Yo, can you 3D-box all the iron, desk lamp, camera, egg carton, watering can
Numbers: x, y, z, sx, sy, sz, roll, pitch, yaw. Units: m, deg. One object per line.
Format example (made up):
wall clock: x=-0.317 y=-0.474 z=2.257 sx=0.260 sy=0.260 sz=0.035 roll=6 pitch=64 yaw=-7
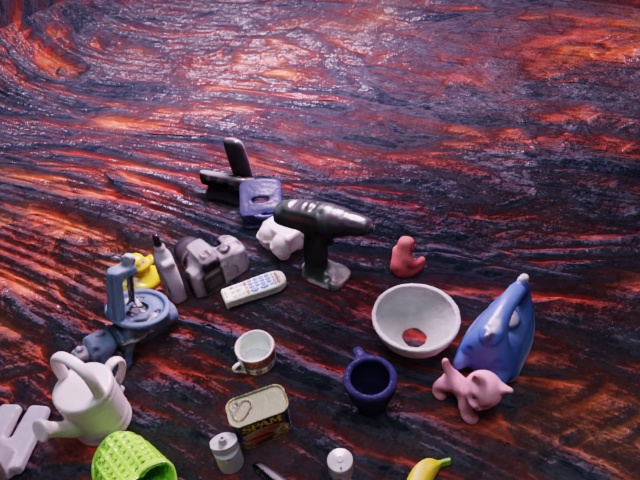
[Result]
iron: x=0.345 y=0.141 z=1.060 sx=0.118 sy=0.142 sz=0.259 roll=22 pitch=49 yaw=26
desk lamp: x=-0.560 y=0.307 z=0.916 sx=0.118 sy=0.214 sz=0.203 roll=0 pitch=43 yaw=6
camera: x=-0.251 y=0.033 z=1.261 sx=0.143 sy=0.101 sz=0.136 roll=-33 pitch=50 yaw=-26
egg carton: x=-0.065 y=-0.021 z=1.324 sx=0.150 sy=0.069 sz=0.107 roll=-36 pitch=51 yaw=-29
watering can: x=-0.397 y=0.263 z=0.962 sx=0.100 sy=0.194 sz=0.173 roll=3 pitch=44 yaw=8

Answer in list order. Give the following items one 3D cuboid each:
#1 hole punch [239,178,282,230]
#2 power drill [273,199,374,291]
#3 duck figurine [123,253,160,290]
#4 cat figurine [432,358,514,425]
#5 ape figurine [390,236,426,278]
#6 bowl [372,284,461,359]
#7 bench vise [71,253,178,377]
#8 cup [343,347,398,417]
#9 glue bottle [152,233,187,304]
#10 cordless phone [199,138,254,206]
hole punch: x=-0.139 y=-0.088 z=1.386 sx=0.108 sy=0.091 sz=0.101 roll=-6 pitch=43 yaw=-1
power drill: x=0.011 y=0.004 z=1.188 sx=0.228 sy=0.209 sz=0.076 roll=20 pitch=49 yaw=24
duck figurine: x=-0.402 y=0.069 z=1.248 sx=0.105 sy=0.086 sz=0.077 roll=-25 pitch=47 yaw=-20
cat figurine: x=0.257 y=0.247 z=0.972 sx=0.067 sy=0.118 sz=0.127 roll=-36 pitch=51 yaw=-28
ape figurine: x=0.185 y=0.031 z=1.229 sx=0.076 sy=0.092 sz=0.077 roll=-25 pitch=47 yaw=-20
bowl: x=0.182 y=0.167 z=1.096 sx=0.167 sy=0.075 sz=0.167 roll=-3 pitch=43 yaw=3
bench vise: x=-0.366 y=0.143 z=1.068 sx=0.121 sy=0.220 sz=0.208 roll=13 pitch=46 yaw=19
cup: x=0.083 y=0.254 z=0.999 sx=0.092 sy=0.095 sz=0.117 roll=-15 pitch=44 yaw=-10
glue bottle: x=-0.321 y=0.053 z=1.193 sx=0.037 sy=0.173 sz=0.078 roll=-29 pitch=48 yaw=-23
cordless phone: x=-0.234 y=-0.185 z=1.430 sx=0.147 sy=0.185 sz=0.094 roll=9 pitch=45 yaw=15
